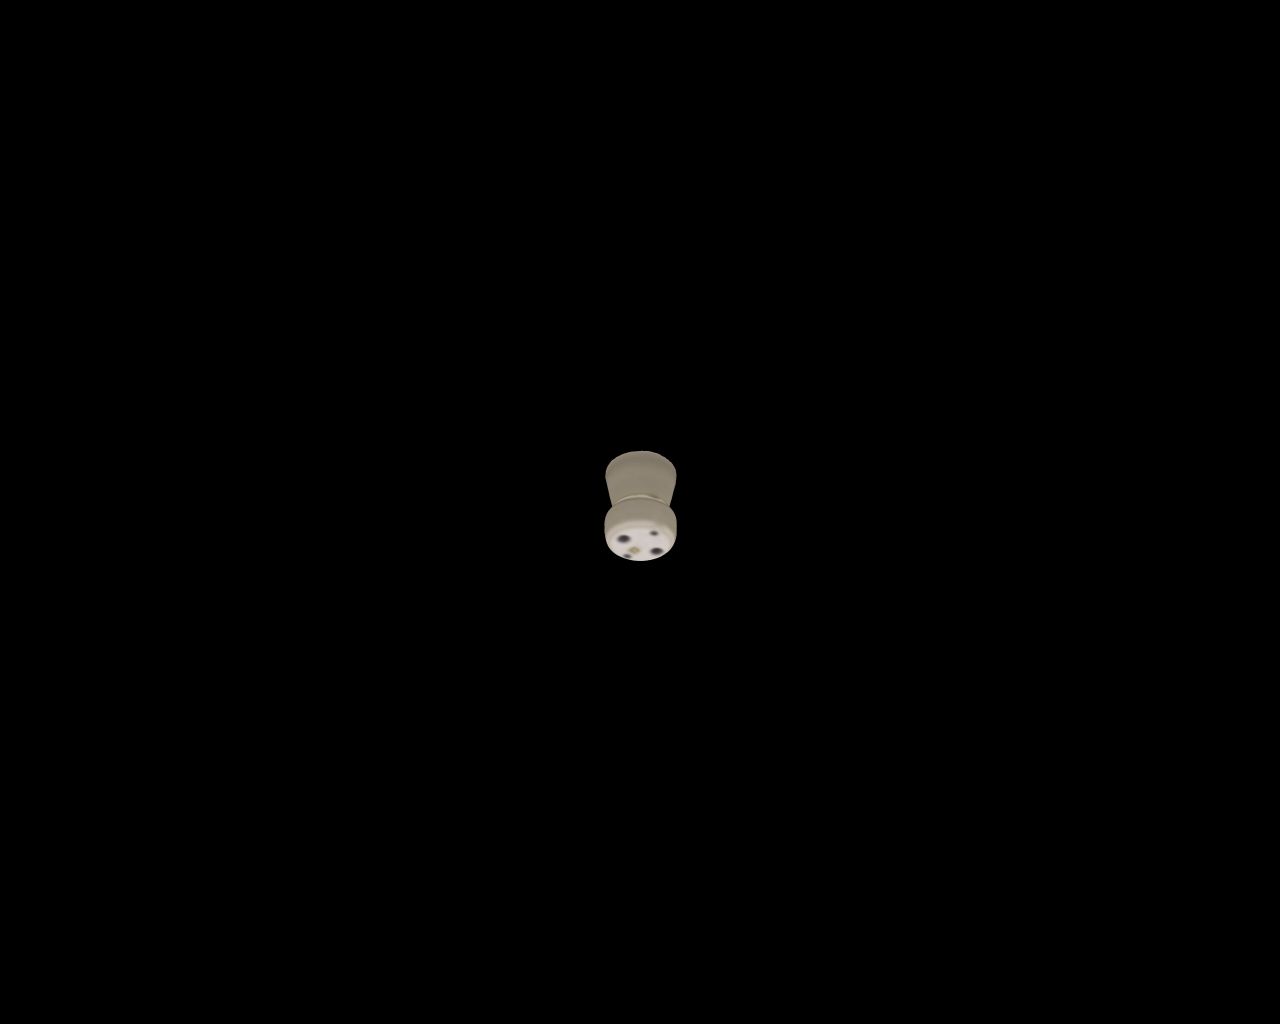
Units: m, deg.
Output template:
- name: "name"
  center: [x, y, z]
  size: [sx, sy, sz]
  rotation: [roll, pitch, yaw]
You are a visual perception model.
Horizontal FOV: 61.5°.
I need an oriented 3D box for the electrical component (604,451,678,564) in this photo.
- name: "electrical component"
  center: [0.001, -0.003, 0.650]
  size: [0.045, 0.055, 0.044]
  rotation: [0, -36, 0]
